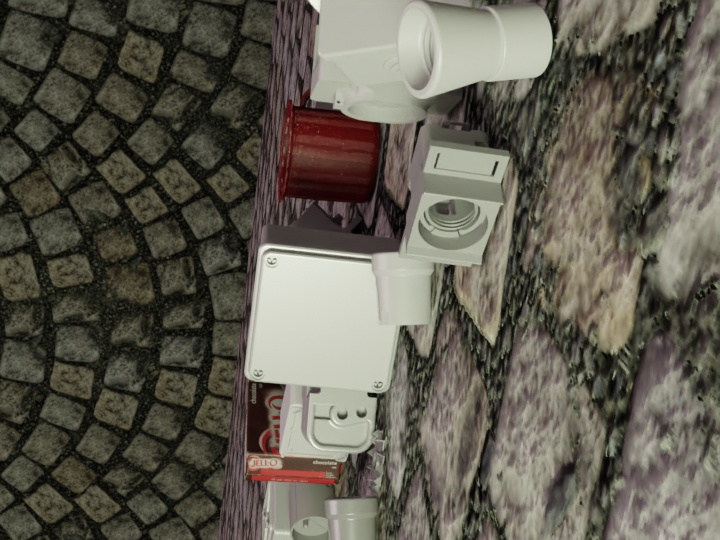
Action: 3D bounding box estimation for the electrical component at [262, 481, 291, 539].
[{"bbox_3d":[-0.067,0.255,1.090,0.108,0.056,0.108,-95,14,-49],"label":"electrical component"}]

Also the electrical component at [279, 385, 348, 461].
[{"bbox_3d":[-0.035,0.116,0.945,0.096,0.062,0.061,105,167,-47],"label":"electrical component"}]

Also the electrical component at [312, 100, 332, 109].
[{"bbox_3d":[-0.017,-0.190,1.052,0.089,0.050,0.055,105,166,-49],"label":"electrical component"}]

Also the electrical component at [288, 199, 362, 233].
[{"bbox_3d":[-0.046,-0.023,1.056,0.079,0.063,0.121,-45,1,-13],"label":"electrical component"}]

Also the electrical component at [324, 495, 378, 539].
[{"bbox_3d":[-0.006,0.192,0.799,0.040,0.040,0.046,134,134,-76],"label":"electrical component"}]

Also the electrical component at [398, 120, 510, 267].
[{"bbox_3d":[0.048,-0.043,0.581,0.081,0.042,0.063,105,168,-45],"label":"electrical component"}]

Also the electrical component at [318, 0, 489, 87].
[{"bbox_3d":[0.027,-0.155,0.608,0.048,0.100,0.099,36,-127,-63],"label":"electrical component"}]

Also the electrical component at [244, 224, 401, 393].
[{"bbox_3d":[-0.026,0.029,0.795,0.056,0.109,0.108,-100,17,-67],"label":"electrical component"}]

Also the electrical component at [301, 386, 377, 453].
[{"bbox_3d":[-0.017,0.097,0.872,0.059,0.054,0.095,164,111,-81],"label":"electrical component"}]

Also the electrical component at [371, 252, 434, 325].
[{"bbox_3d":[0.028,0.012,0.690,0.040,0.040,0.046,167,101,-81],"label":"electrical component"}]

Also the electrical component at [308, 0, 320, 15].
[{"bbox_3d":[0.010,-0.220,0.732,0.060,0.108,0.108,-89,8,-64],"label":"electrical component"}]

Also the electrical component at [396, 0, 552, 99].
[{"bbox_3d":[0.055,-0.104,0.497,0.044,0.065,0.044,171,90,-68],"label":"electrical component"}]

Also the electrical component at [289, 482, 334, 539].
[{"bbox_3d":[-0.046,0.218,1.016,0.081,0.043,0.043,-98,16,-56],"label":"electrical component"}]

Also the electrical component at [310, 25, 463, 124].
[{"bbox_3d":[0.017,-0.125,0.672,0.050,0.089,0.055,148,127,-79],"label":"electrical component"}]
